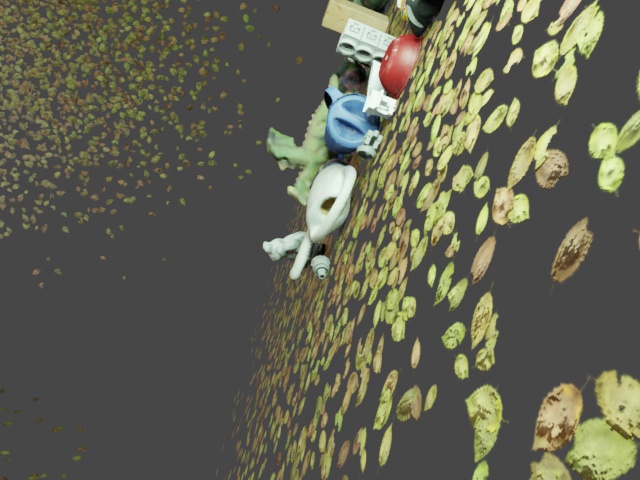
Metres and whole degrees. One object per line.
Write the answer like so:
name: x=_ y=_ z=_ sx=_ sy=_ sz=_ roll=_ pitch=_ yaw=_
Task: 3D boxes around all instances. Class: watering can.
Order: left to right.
watering can: x=0.004 y=-0.068 z=1.342 sx=0.340 sy=0.103 sz=0.230 roll=-57 pitch=15 yaw=35

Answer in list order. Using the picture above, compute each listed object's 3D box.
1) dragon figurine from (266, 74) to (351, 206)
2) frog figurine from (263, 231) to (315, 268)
dragon figurine: x=-0.041 y=-0.304 z=1.564 sx=0.121 sy=0.243 sz=0.412 roll=154 pitch=111 yaw=-73
frog figurine: x=-0.101 y=0.020 z=1.654 sx=0.137 sy=0.159 sz=0.123 roll=-166 pitch=95 yaw=-81
